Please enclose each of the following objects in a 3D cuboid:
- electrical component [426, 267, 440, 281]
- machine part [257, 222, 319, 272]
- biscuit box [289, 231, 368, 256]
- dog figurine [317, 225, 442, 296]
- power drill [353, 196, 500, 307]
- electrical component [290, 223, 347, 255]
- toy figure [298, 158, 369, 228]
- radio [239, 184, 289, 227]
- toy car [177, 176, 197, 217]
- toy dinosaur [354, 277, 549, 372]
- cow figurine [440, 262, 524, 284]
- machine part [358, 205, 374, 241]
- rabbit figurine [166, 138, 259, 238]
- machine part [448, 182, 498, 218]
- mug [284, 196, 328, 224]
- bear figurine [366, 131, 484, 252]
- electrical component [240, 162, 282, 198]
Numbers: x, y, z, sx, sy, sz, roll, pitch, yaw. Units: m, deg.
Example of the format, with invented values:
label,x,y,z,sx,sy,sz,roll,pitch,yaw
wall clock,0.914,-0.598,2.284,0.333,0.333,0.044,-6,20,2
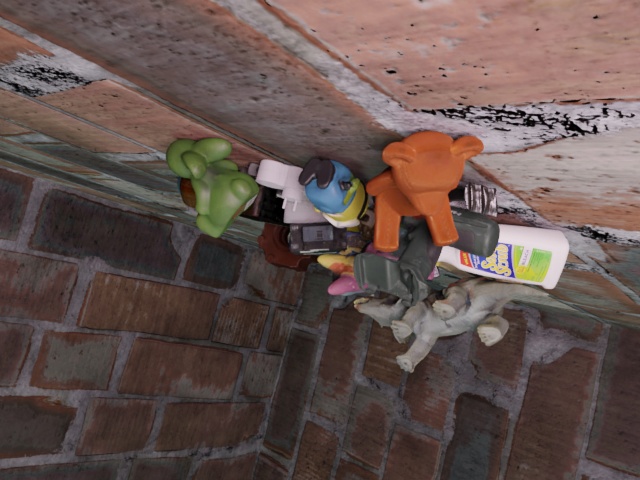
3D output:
label,x,y,z,sx,sy,sz,roll,pitch,yaw
electrical component,0.213,0.063,1.128,0.075,0.047,0.119,-20,180,9
machine part,-0.065,-0.010,1.304,0.180,0.179,0.056,11,170,27
biscuit box,0.033,0.008,1.182,0.203,0.059,0.063,7,176,-2
dog figurine,0.110,0.032,0.999,0.219,0.108,0.191,-13,148,-12
power drill,0.136,0.001,0.815,0.232,0.085,0.207,19,-141,32
electrical component,-0.002,-0.003,1.079,0.115,0.058,0.134,-5,174,-1
toy figure,0.029,-0.077,0.860,0.082,0.089,0.180,43,178,28
radio,-0.132,-0.078,1.188,0.131,0.073,0.229,12,180,25
toy car,-0.263,-0.098,1.258,0.162,0.103,0.109,17,175,-6
toy dinosaur,0.246,0.124,0.985,0.405,0.131,0.192,-22,-165,39
cow figurine,0.318,0.042,1.052,0.195,0.127,0.085,13,178,34
machine part,0.159,-0.015,1.127,0.079,0.079,0.243,9,172,42
rabbit figurine,-0.199,-0.107,0.921,0.170,0.121,0.159,41,159,-1
machine part,0.207,-0.059,0.760,0.084,0.039,0.139,20,-175,-7
mug,-0.017,-0.066,1.078,0.107,0.080,0.109,7,170,-1
bear figurine,0.124,-0.054,0.646,0.120,0.131,0.196,-6,180,-2
electrical component,-0.106,-0.112,1.016,0.102,0.045,0.078,15,176,-5
